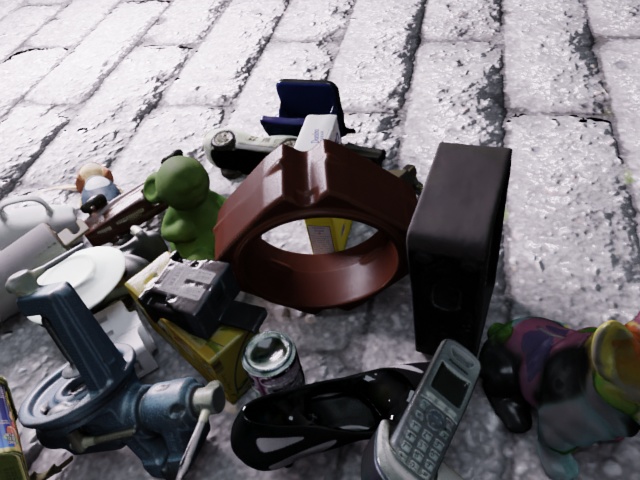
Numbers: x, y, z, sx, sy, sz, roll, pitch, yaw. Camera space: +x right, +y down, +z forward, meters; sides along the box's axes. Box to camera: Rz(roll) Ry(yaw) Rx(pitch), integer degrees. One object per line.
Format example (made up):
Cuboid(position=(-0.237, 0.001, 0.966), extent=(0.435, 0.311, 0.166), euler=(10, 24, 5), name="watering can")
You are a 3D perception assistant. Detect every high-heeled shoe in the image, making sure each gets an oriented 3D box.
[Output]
Cuboid(position=(0.036, 0.148, 0.517), extent=(0.249, 0.145, 0.086), euler=(-26, 49, -12), name="high-heeled shoe")

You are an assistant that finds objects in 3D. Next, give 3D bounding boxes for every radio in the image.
Cuboid(position=(0.144, 0.025, 0.558), extent=(0.073, 0.229, 0.131), euler=(10, 53, 22), name="radio")

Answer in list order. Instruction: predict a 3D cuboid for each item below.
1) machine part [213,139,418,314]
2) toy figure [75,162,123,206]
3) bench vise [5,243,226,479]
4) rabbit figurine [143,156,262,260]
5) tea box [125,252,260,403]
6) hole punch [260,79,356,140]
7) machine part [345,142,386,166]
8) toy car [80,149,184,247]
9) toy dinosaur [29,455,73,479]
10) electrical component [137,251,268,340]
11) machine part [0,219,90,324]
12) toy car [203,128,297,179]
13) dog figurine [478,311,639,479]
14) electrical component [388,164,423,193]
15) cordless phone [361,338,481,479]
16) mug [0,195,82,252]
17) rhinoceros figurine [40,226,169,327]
Cuboid(position=(-0.001, -0.002, 0.605), extent=(0.201, 0.201, 0.087), euler=(-40, 39, 36), name="machine part")
Cuboid(position=(-0.358, -0.085, 0.868), extent=(0.064, 0.057, 0.155), euler=(7, 31, -40), name="toy figure")
Cuboid(position=(-0.213, 0.130, 0.523), extent=(0.224, 0.240, 0.129), euler=(-10, 24, 31), name="bench vise")
Cuboid(position=(-0.165, -0.050, 0.720), extent=(0.121, 0.170, 0.159), euler=(-29, 50, -18), name="rabbit figurine")
Cuboid(position=(-0.142, 0.099, 0.628), extent=(0.170, 0.098, 0.068), euler=(31, 60, 31), name="tea box")
Cuboid(position=(-0.024, -0.183, 0.858), extent=(0.142, 0.115, 0.092), euler=(5, 55, 20), name="hole punch")
Cuboid(position=(0.046, -0.102, 0.824), extent=(0.084, 0.039, 0.139), euler=(21, 52, 20), name="machine part")
Cuboid(position=(-0.257, -0.060, 0.801), extent=(0.202, 0.053, 0.089), euler=(-35, 95, -24), name="toy car")
Cuboid(position=(-0.508, 0.239, 0.559), extent=(0.472, 0.105, 0.199), euler=(11, 45, 5), name="toy dinosaur")
Cuboid(position=(-0.118, 0.062, 0.559), extent=(0.119, 0.047, 0.075), euler=(15, 53, 24), name="electrical component")
Cuboid(position=(-0.415, 0.055, 0.718), extent=(0.243, 0.079, 0.079), euler=(-39, 53, -17), name="machine part")
Cuboid(position=(-0.092, -0.131, 0.849), extent=(0.202, 0.073, 0.056), euler=(10, 50, 19), name="toy car")
Cuboid(position=(0.233, 0.104, 0.476), extent=(0.108, 0.219, 0.192), euler=(-22, 48, -15), name="dog figurine")
Cuboid(position=(0.102, -0.068, 0.781), extent=(0.078, 0.045, 0.102), euler=(-1, 37, 49), name="electrical component")
Cuboid(position=(0.125, 0.191, 0.486), extent=(0.147, 0.088, 0.184), euler=(38, 53, 4), name="cordless phone")
Cuboid(position=(-0.413, -0.022, 0.788), extent=(0.107, 0.109, 0.081), euler=(-16, 40, -23), name="mug")
Cuboid(position=(-0.287, 0.057, 0.716), extent=(0.190, 0.073, 0.112), euler=(-35, 41, -20), name="rhinoceros figurine")
